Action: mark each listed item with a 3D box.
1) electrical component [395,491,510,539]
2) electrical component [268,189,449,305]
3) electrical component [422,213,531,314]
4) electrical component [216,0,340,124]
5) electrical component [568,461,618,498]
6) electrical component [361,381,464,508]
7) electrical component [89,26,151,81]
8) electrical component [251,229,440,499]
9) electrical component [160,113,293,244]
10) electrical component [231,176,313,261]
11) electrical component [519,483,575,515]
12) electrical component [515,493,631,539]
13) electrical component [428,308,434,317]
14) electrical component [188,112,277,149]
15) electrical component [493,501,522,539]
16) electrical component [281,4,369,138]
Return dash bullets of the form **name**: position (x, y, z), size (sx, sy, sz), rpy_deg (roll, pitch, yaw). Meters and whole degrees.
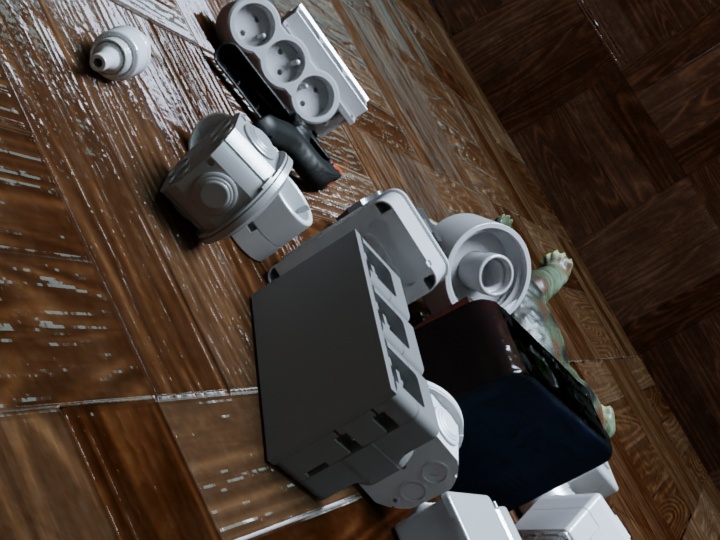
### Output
- **electrical component**: position (0.074, 0.206, 0.747), size (0.100, 0.048, 0.099), rpy_deg (27, 34, -61)
- **electrical component**: position (0.000, 0.000, 0.793), size (0.078, 0.113, 0.057), rpy_deg (57, 18, -3)
- **electrical component**: position (0.115, 0.001, 1.040), size (0.108, 0.108, 0.060), rpy_deg (51, -16, -24)
- **electrical component**: position (-0.084, -0.197, 1.026), size (0.138, 0.052, 0.074), rpy_deg (48, -13, -22)
- **electrical component**: position (0.215, 0.204, 1.088), size (0.061, 0.096, 0.061), rpy_deg (47, 19, -35)
- **electrical component**: position (0.030, 0.117, 0.727), size (0.080, 0.080, 0.051), rpy_deg (52, 22, -22)
- **electrical component**: position (-0.163, -0.142, 0.714), size (0.035, 0.035, 0.061), rpy_deg (55, 18, -11)
- **electrical component**: position (-0.011, 0.060, 0.688), size (0.061, 0.089, 0.150), rpy_deg (46, 19, -36)
- **electrical component**: position (-0.087, -0.060, 0.704), size (0.051, 0.080, 0.080), rpy_deg (47, 19, -19)
- **electrical component**: position (-0.068, -0.042, 0.787), size (0.055, 0.047, 0.055), rpy_deg (51, 17, -23)
- **electrical component**: position (0.176, 0.217, 1.026), size (0.047, 0.055, 0.055), rpy_deg (59, 15, 17)
- **electrical component**: position (0.183, 0.235, 0.946), size (0.061, 0.096, 0.061), rpy_deg (-38, 98, -32)
- **electrical component**: position (0.085, 0.056, 1.088), size (0.035, 0.035, 0.061), rpy_deg (34, 26, -56)
- **electrical component**: position (-0.088, -0.083, 0.810), size (0.081, 0.043, 0.043), rpy_deg (30, 32, -59)
- **electrical component**: position (0.109, 0.221, 0.839), size (0.040, 0.040, 0.078), rpy_deg (27, 35, -62)
- **electrical component**: position (-0.051, -0.203, 1.109), size (0.121, 0.063, 0.078), rpy_deg (53, 16, -18)
